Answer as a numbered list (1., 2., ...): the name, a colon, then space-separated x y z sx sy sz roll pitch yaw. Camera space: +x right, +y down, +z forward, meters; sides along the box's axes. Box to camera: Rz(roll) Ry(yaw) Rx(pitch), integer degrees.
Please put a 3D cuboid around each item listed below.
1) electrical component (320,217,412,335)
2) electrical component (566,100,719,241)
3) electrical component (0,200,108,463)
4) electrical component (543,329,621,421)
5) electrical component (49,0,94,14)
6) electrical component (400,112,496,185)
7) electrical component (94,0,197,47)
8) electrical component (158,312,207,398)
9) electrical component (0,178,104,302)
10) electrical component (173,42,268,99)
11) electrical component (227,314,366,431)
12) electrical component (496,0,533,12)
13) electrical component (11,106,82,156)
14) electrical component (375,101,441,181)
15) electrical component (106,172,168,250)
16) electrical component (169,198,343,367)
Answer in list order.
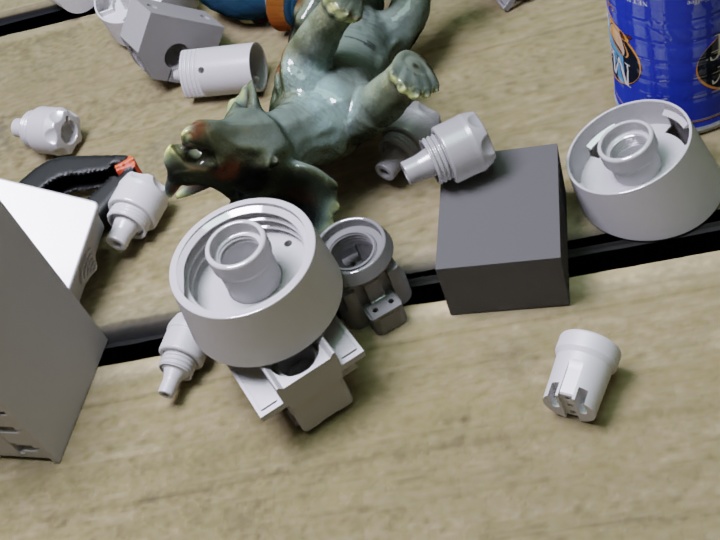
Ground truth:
1. electrical component: 0.000 0.000 0.761 0.058 0.057 0.078 -30 49 -6
2. electrical component: 0.199 -0.071 0.762 0.099 0.064 0.099 -21 42 20
3. electrical component: -0.255 0.038 0.731 0.060 0.186 0.105 0 52 19
4. electrical component: 0.138 0.066 0.673 0.040 0.040 0.046 12 63 27
5. electrical component: -0.255 -0.314 1.107 0.138 0.052 0.074 -43 52 -18
6. electrical component: 0.059 -0.080 0.746 0.062 0.043 0.043 -25 49 -1
7. electrical component: -0.208 -0.265 1.043 0.099 0.064 0.099 -9 50 11
8. electrical component: -0.128 0.063 0.770 0.035 0.035 0.061 5 57 22
9. electrical component: -0.254 -0.015 0.837 0.100 0.048 0.099 14 72 1
10. electrical component: -0.128 -0.177 0.957 0.081 0.043 0.043 -2 52 17
11. electrical component: -0.056 0.047 0.738 0.079 0.063 0.121 -32 49 -9
12. electrical component: 0.117 -0.297 0.950 0.078 0.063 0.121 -54 42 27
13. electrical component: -0.286 -0.126 0.971 0.062 0.043 0.043 8 55 26
14. electrical component: 0.035 -0.097 0.837 0.043 0.043 0.062 22 63 32
15. electrical component: -0.184 -0.045 0.870 0.043 0.043 0.062 7 57 24
16. electrical component: -0.071 0.002 0.695 0.108 0.060 0.108 -9 50 11
